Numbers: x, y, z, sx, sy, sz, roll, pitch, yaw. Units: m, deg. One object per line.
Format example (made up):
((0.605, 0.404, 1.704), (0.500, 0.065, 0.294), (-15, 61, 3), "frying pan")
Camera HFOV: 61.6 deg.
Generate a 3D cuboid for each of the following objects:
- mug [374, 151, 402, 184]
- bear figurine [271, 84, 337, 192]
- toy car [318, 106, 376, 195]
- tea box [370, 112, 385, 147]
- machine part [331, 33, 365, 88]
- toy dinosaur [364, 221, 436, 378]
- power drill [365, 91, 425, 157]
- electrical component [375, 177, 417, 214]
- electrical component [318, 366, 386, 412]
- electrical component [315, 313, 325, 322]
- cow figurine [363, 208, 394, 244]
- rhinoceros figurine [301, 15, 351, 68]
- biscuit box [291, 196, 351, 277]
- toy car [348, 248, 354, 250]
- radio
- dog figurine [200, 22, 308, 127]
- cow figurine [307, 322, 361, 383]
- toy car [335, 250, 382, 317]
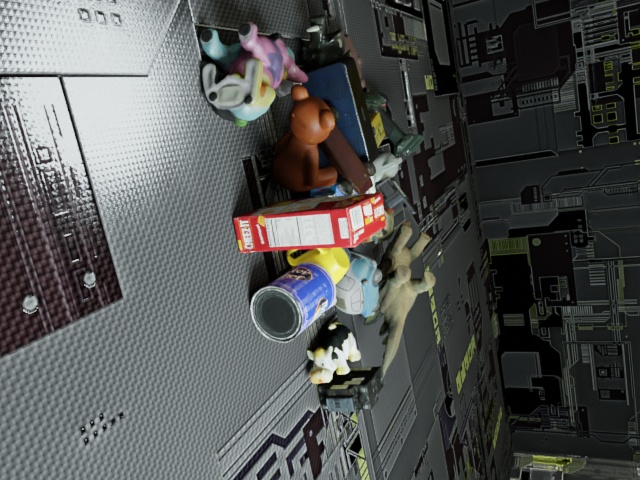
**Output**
((0.162, -0.188, 1.438), (0.107, 0.110, 0.080), (-37, 112, -47), "mug")
((-0.018, -0.186, 0.989), (0.132, 0.120, 0.195), (-28, 152, -46), "bear figurine")
((0.037, -0.180, 1.108), (0.089, 0.053, 0.202), (-44, 106, -25), "toy car")
((0.088, -0.241, 1.303), (0.170, 0.098, 0.068), (-62, 139, -50), "tea box")
((0.052, -0.415, 1.312), (0.179, 0.056, 0.179), (18, 69, -60), "machine part")
((0.183, 0.124, 1.302), (0.105, 0.198, 0.471), (26, 44, -11), "toy dinosaur")
((0.185, -0.322, 1.446), (0.207, 0.086, 0.232), (54, 32, 11), "power drill")
((0.202, -0.108, 1.418), (0.119, 0.048, 0.075), (56, 19, 6), "electrical component")
((0.064, 0.315, 1.129), (0.134, 0.115, 0.058), (-22, 101, -62), "electrical component")
((-0.019, 0.131, 1.085), (0.094, 0.021, 0.063), (18, 77, -49), "electrical component")
((0.132, -0.039, 1.374), (0.194, 0.086, 0.127), (22, 60, -62), "cow figurine")
((0.015, -0.396, 1.188), (0.073, 0.112, 0.190), (-81, 167, -60), "rhinoceros figurine")
((-0.002, -0.003, 1.119), (0.202, 0.059, 0.063), (58, 38, -42), "biscuit box")
((0.070, -0.029, 1.195), (0.073, 0.056, 0.201), (-45, 165, -6), "toy car")
((0.033, -0.262, 1.160), (0.073, 0.131, 0.229), (-51, 130, -56), "radio")
((-0.100, -0.279, 0.932), (0.219, 0.109, 0.191), (2, 83, -66), "dog figurine")
((0.024, 0.231, 1.116), (0.167, 0.068, 0.098), (-21, 98, -66), "cow figurine")
((0.072, 0.111, 1.217), (0.103, 0.109, 0.161), (-28, 129, -36), "toy car")
